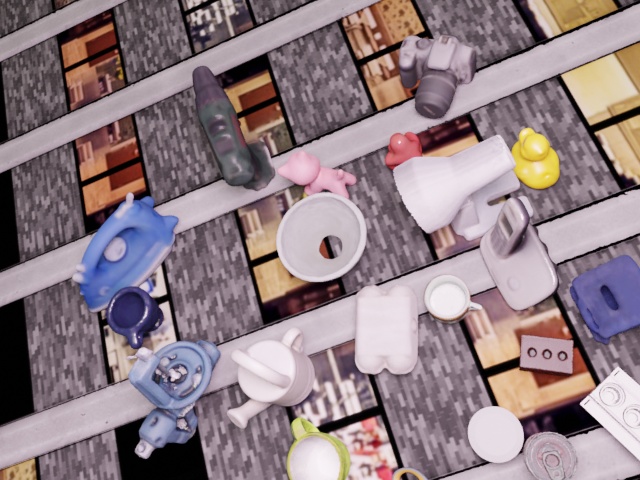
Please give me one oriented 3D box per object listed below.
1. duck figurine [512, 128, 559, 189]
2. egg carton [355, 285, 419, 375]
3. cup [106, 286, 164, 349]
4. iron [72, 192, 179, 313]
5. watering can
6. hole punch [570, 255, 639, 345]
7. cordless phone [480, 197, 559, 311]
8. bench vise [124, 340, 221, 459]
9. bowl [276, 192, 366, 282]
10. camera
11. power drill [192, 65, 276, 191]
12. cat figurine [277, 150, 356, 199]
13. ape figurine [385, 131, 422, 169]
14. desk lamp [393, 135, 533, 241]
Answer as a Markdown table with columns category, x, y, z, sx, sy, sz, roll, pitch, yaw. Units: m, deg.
| category | x | y | z | sx | sy | sz | roll | pitch | yaw |
| --- | --- | --- | --- | --- | --- | --- | --- | --- | --- |
| duck figurine | 0.370 | -0.144 | 0.981 | 0.077 | 0.086 | 0.104 | -23 | 67 | 8 |
| egg carton | 0.112 | 0.150 | 0.964 | 0.107 | 0.069 | 0.150 | -4 | 71 | 15 |
| cup | -0.335 | 0.153 | 1.078 | 0.091 | 0.095 | 0.117 | -21 | 67 | 9 |
| iron | -0.401 | 0.025 | 1.115 | 0.118 | 0.142 | 0.258 | 34 | 84 | 23 |
| watering can | -0.084 | 0.221 | 0.928 | 0.100 | 0.194 | 0.173 | 5 | 73 | 18 |
| hole punch | 0.448 | 0.092 | 0.875 | 0.101 | 0.091 | 0.108 | -24 | 67 | 7 |
| cordless phone | 0.311 | 0.020 | 0.887 | 0.094 | 0.185 | 0.147 | -27 | 66 | 6 |
| bench vise | -0.252 | 0.259 | 0.949 | 0.121 | 0.220 | 0.207 | 1 | 72 | 17 |
| bowl | 0.010 | 0.004 | 1.040 | 0.167 | 0.075 | 0.167 | -5 | 70 | 15 |
| camera | 0.208 | -0.309 | 1.076 | 0.142 | 0.101 | 0.137 | 15 | 77 | 20 |
| power drill | -0.162 | -0.189 | 1.082 | 0.075 | 0.209 | 0.229 | -24 | 67 | 7 |
| cat figurine | -0.008 | -0.125 | 1.066 | 0.127 | 0.118 | 0.067 | 13 | 76 | 20 |
| ape figurine | 0.151 | -0.166 | 1.048 | 0.078 | 0.092 | 0.076 | -32 | 66 | 4 |
| desk lamp | 0.234 | -0.083 | 0.929 | 0.203 | 0.214 | 0.118 | -22 | 67 | 8 |
